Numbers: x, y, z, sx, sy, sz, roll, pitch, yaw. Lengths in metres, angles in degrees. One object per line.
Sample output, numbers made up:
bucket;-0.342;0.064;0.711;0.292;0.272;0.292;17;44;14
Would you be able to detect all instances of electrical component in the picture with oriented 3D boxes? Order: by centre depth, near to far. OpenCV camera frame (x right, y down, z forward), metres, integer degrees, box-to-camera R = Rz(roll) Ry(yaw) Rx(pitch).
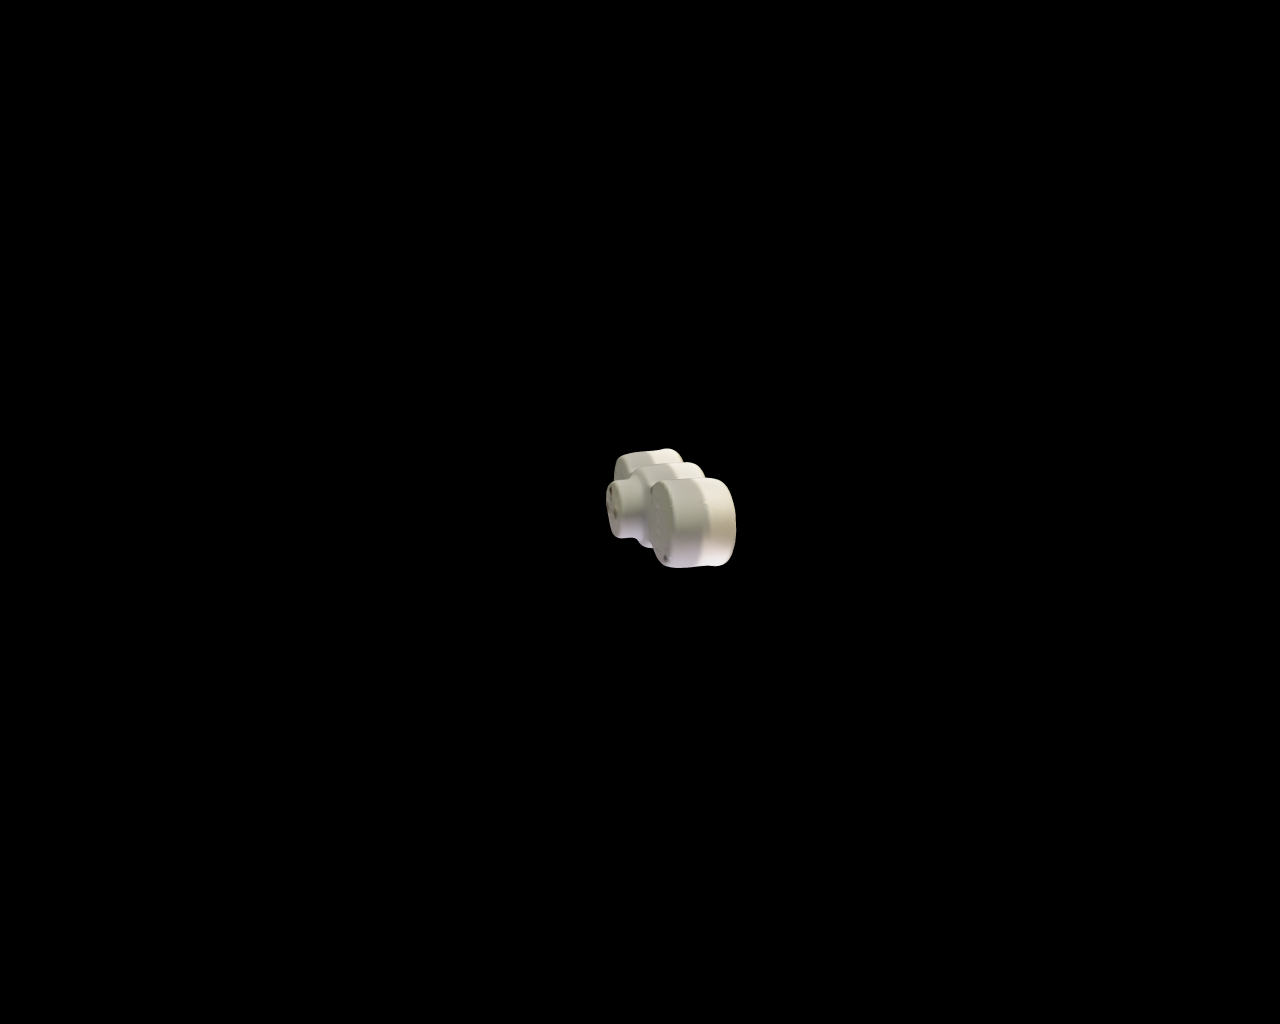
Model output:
electrical component;0.001;-0.003;0.650;0.074;0.052;0.138;-4;15;-15
